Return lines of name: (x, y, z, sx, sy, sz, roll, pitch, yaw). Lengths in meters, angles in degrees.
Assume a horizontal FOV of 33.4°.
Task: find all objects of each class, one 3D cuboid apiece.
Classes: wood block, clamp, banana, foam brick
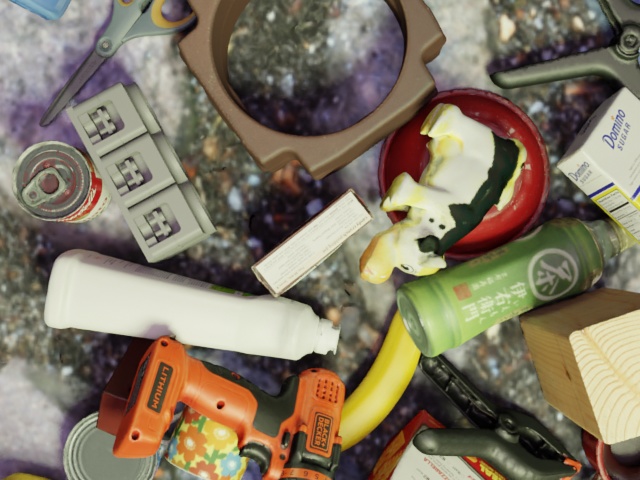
wood block: (0.239, 0.098, 0.890, 0.090, 0.206, 0.091, -19, 90, 0)
clamp: (0.278, -0.191, 0.975, 0.210, 0.036, 0.164, 17, 96, 0)
clamp: (0.152, 0.177, 0.943, 0.171, 0.120, 0.039, 31, 129, -1)
banana: (0.037, 0.138, 0.976, 0.198, 0.037, 0.069, -42, 89, 0)
foam brick: (-0.159, 0.135, 0.952, 0.053, 0.078, 0.051, 20, 129, 1)

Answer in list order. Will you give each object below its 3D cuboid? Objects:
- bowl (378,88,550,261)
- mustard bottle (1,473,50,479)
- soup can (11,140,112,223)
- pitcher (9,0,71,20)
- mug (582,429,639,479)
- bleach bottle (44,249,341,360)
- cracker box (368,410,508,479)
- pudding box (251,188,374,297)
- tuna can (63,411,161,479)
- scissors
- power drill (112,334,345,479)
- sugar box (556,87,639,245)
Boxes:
bowl: (0.134, -0.061, 0.969, 0.162, 0.055, 0.162, 0, 89, 0)
mustard bottle: (-0.261, 0.314, 0.958, 0.096, 0.058, 0.192, 15, 100, 19)
soup can: (-0.226, -0.050, 0.949, 0.068, 0.102, 0.068, 0, 89, 0)
pitcher: (-0.219, -0.319, 0.936, 0.145, 0.149, 0.243, 27, 93, -11)
mug: (0.276, 0.193, 0.951, 0.093, 0.081, 0.117, 34, 90, 1)
bleach bottle: (-0.107, 0.064, 0.946, 0.251, 0.102, 0.068, 11, 95, 1)
cracker box: (0.100, 0.269, 0.892, 0.164, 0.213, 0.072, 39, 127, 0)
pudding box: (-0.006, 0.001, 0.952, 0.113, 0.090, 0.039, -41, 90, 0)
tuna can: (-0.189, 0.197, 0.980, 0.086, 0.034, 0.086, 0, 89, 1)
scissors: (-0.178, -0.179, 0.993, 0.096, 0.016, 0.202, 24, 90, 1)
power drill: (-0.072, 0.171, 0.889, 0.187, 0.057, 0.184, 23, 52, -16)
sugar box: (0.302, -0.043, 0.949, 0.176, 0.048, 0.093, 42, 61, -2)
